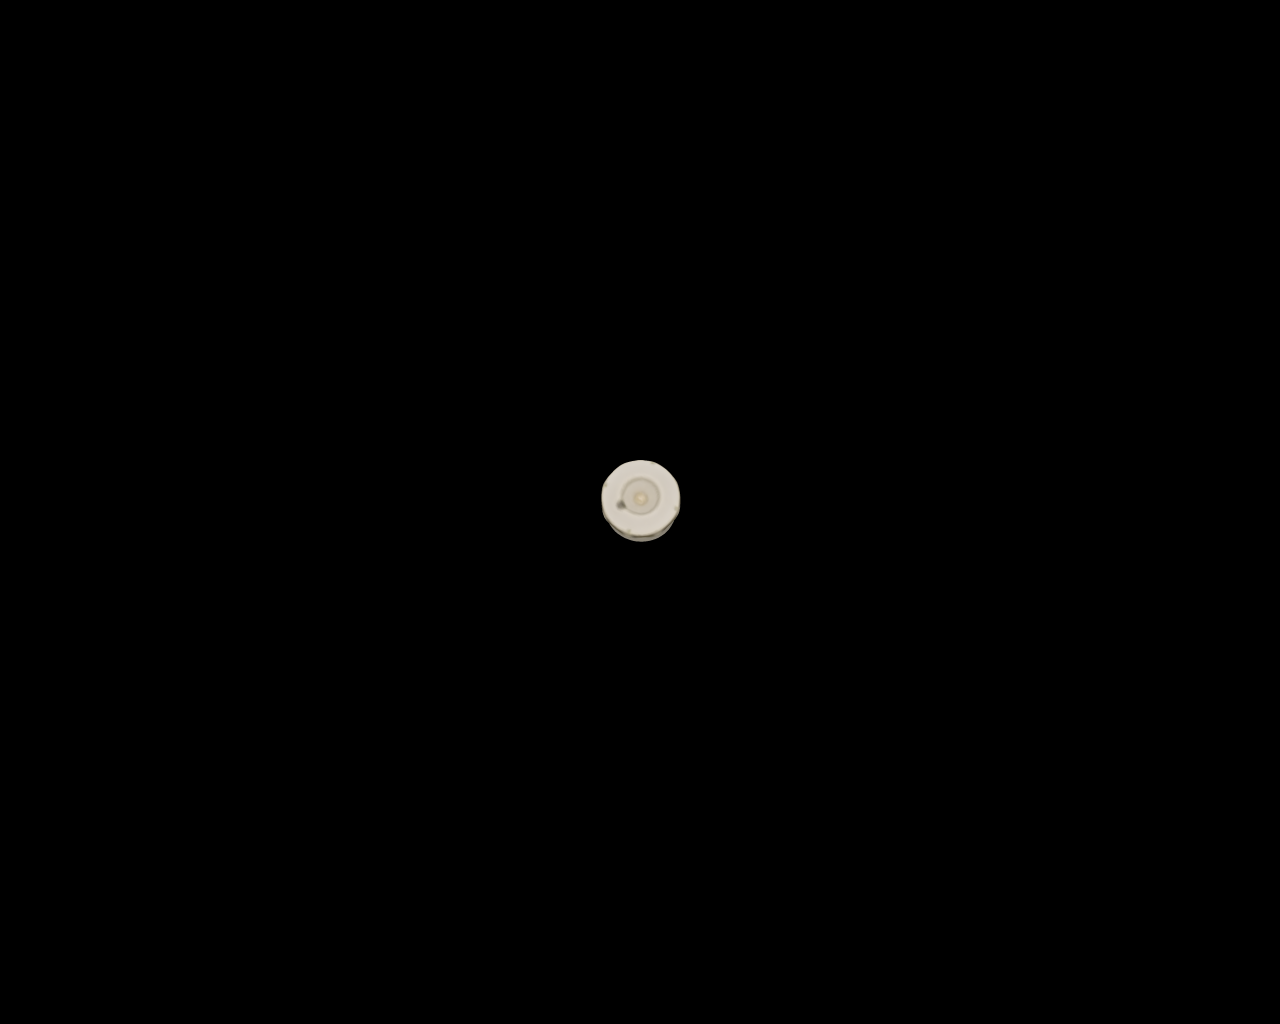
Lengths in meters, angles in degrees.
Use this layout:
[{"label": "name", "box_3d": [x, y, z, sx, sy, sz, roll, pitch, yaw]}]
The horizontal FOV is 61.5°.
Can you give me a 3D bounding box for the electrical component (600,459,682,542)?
[{"label": "electrical component", "box_3d": [0.001, -0.003, 0.650, 0.048, 0.048, 0.062, 0, -13, 0]}]
